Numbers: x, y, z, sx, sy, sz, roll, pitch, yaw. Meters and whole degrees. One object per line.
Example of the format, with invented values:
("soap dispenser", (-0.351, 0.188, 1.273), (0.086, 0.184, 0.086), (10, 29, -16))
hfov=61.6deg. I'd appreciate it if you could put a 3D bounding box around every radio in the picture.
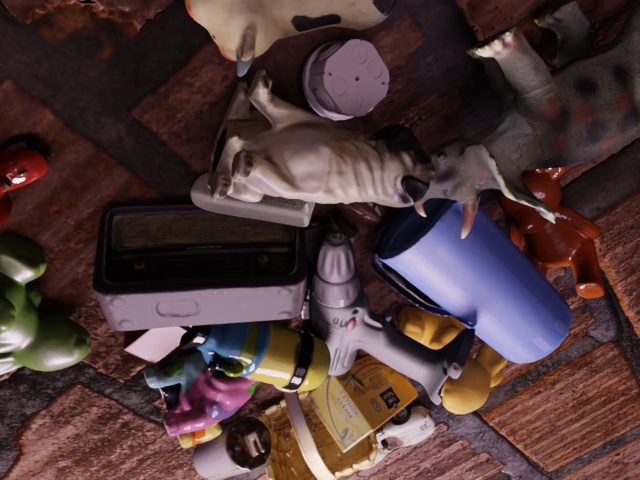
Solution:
("radio", (-0.129, 0.025, 0.605), (0.230, 0.131, 0.073), (-3, 139, -6))

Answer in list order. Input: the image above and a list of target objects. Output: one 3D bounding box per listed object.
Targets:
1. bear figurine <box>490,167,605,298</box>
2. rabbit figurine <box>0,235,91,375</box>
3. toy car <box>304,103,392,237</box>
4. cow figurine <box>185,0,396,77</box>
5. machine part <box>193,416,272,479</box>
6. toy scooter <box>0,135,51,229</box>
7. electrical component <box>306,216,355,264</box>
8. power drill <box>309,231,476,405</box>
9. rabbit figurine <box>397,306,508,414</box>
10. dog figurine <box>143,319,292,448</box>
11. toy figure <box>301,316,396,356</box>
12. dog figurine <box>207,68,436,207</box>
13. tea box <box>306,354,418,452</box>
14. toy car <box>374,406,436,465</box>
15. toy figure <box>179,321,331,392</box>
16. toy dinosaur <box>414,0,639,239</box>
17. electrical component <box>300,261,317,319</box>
("bear figurine", (0.293, -0.015, 0.708), (0.120, 0.132, 0.195), (-8, 147, 37))
("rabbit figurine", (-0.360, 0.107, 0.627), (0.159, 0.121, 0.170), (-29, 127, 16))
("toy car", (0.017, -0.073, 0.636), (0.089, 0.053, 0.202), (-41, 125, 13))
("cow figurine", (-0.024, -0.223, 0.489), (0.195, 0.086, 0.127), (-8, 122, -11))
("machine part", (-0.142, 0.332, 0.852), (0.079, 0.079, 0.243), (13, 148, -24))
("toy scooter", (-0.352, -0.034, 0.510), (0.184, 0.135, 0.075), (-19, 131, 1))
("electrical component", (-0.001, -0.002, 0.704), (0.094, 0.021, 0.063), (-14, 129, -3))
("power drill", (0.079, 0.109, 0.666), (0.207, 0.086, 0.231), (19, 133, 8))
("rabbit figurine", (0.206, 0.187, 0.813), (0.162, 0.173, 0.121), (-1, 124, -9))
("dog figurine", (-0.122, 0.198, 0.772), (0.219, 0.108, 0.191), (-23, 151, -12))
("toy figure", (0.047, 0.151, 0.817), (0.154, 0.058, 0.064), (-2, 166, -16))
("dog figurine", (-0.003, -0.073, 0.537), (0.190, 0.172, 0.121), (15, 92, -24))
("tea box", (0.068, 0.235, 0.812), (0.068, 0.098, 0.169), (-47, 161, 23))
("toy car", (0.120, 0.373, 1.009), (0.202, 0.056, 0.073), (-32, 128, 10))
("toy figure", (-0.072, 0.133, 0.645), (0.180, 0.089, 0.082), (28, 79, -26))
("toy dinosaur", (0.266, -0.146, 0.545), (0.405, 0.131, 0.192), (-27, 103, -8))
("electrical component", (0.004, 0.079, 0.752), (0.075, 0.048, 0.119), (-12, 130, -5))
